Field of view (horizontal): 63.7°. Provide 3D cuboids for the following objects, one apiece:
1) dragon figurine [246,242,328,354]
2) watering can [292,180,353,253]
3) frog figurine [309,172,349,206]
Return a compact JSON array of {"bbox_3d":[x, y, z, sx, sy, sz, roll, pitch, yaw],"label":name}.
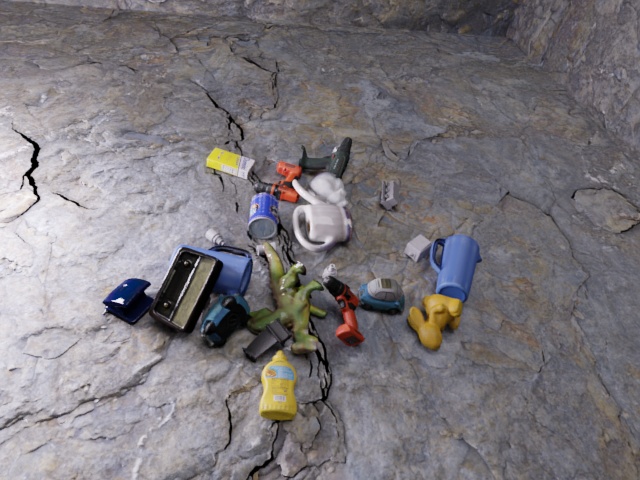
[{"bbox_3d":[-0.129,0.189,1.585,0.246,0.119,0.415,-32,57,-29],"label":"dragon figurine"},{"bbox_3d":[0.006,-0.096,1.904,0.224,0.101,0.356,2,50,-14],"label":"watering can"},{"bbox_3d":[0.034,-0.183,2.011,0.137,0.120,0.162,-28,60,3],"label":"frog figurine"}]
